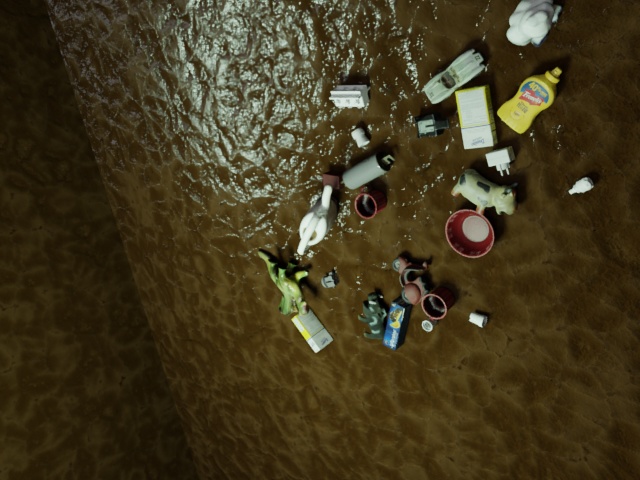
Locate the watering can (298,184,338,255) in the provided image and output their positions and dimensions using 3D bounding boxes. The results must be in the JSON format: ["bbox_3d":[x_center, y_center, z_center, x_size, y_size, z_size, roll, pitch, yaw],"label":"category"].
[{"bbox_3d":[0.006,-0.096,1.904,0.104,0.340,0.229,29,34,4],"label":"watering can"}]

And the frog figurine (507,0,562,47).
[{"bbox_3d":[0.535,-0.560,1.313,0.161,0.123,0.135,-24,-14,-47],"label":"frog figurine"}]

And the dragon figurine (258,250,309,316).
[{"bbox_3d":[-0.161,0.206,2.207,0.122,0.240,0.414,-4,17,-35],"label":"dragon figurine"}]
